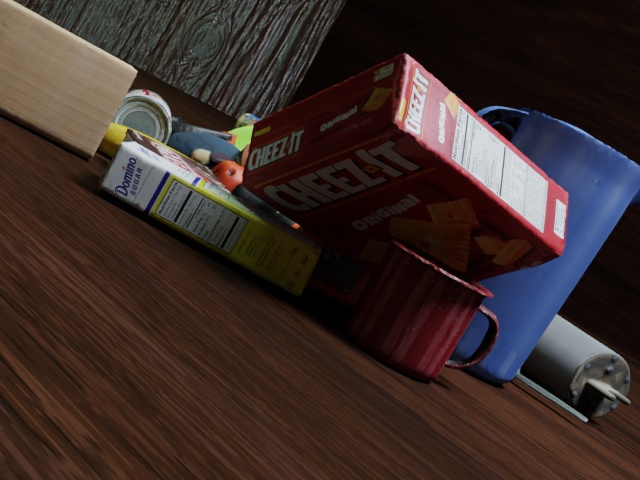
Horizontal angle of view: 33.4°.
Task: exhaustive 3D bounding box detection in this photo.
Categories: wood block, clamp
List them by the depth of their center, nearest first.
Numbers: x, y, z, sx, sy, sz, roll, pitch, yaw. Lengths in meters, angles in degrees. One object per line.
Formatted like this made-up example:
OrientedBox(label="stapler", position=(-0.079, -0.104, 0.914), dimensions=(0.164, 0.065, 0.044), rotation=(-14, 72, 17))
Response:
OrientedBox(label="wood block", position=(-0.274, -0.162, 0.938), dimensions=(0.206, 0.090, 0.091), rotation=(28, 6, -17))
OrientedBox(label="clamp", position=(-0.185, -0.129, 1.236), dimensions=(0.171, 0.039, 0.120), rotation=(12, 10, 14))

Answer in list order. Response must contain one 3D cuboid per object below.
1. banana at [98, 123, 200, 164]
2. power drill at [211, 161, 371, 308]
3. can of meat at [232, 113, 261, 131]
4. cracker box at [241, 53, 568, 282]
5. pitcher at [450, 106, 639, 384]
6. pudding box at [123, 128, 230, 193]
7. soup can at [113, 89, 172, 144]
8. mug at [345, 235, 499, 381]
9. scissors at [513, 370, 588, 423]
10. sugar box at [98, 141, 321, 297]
OrientedBox(label="banana", position=(-0.148, -0.072, 1.056), dimensions=(0.197, 0.037, 0.070), rotation=(28, 6, -17))
OrientedBox(label="power drill", position=(-0.007, 0.001, 1.013), dimensions=(0.184, 0.057, 0.188), rotation=(26, 7, -33))
OrientedBox(label="can of meat", position=(-0.077, -0.100, 1.348), dimensions=(0.084, 0.102, 0.057), rotation=(30, 3, 29))
OrientedBox(label="cracker box", position=(0.070, -0.038, 0.851), dimensions=(0.164, 0.072, 0.213), rotation=(-19, -41, 41))
OrientedBox(label="pitcher", position=(0.180, 0.003, 1.000), dimensions=(0.149, 0.243, 0.144), rotation=(33, 6, 33))
OrientedBox(label="pudding box", position=(-0.132, -0.054, 0.960), dimensions=(0.090, 0.039, 0.114), rotation=(27, 6, -27))
OrientedBox(label="soup can", position=(-0.192, -0.125, 1.141), dimensions=(0.068, 0.068, 0.102), rotation=(29, 6, -12))
OrientedBox(label="mug", position=(0.082, 0.059, 0.817), dimensions=(0.117, 0.081, 0.093), rotation=(28, 6, -17))
OrientedBox(label="scissors", position=(0.173, 0.122, 1.072), dimensions=(0.096, 0.016, 0.202), rotation=(24, 7, -36))
OrientedBox(label="sugar box", position=(-0.085, -0.018, 0.849), dimensions=(0.176, 0.048, 0.093), rotation=(27, 4, -5))
